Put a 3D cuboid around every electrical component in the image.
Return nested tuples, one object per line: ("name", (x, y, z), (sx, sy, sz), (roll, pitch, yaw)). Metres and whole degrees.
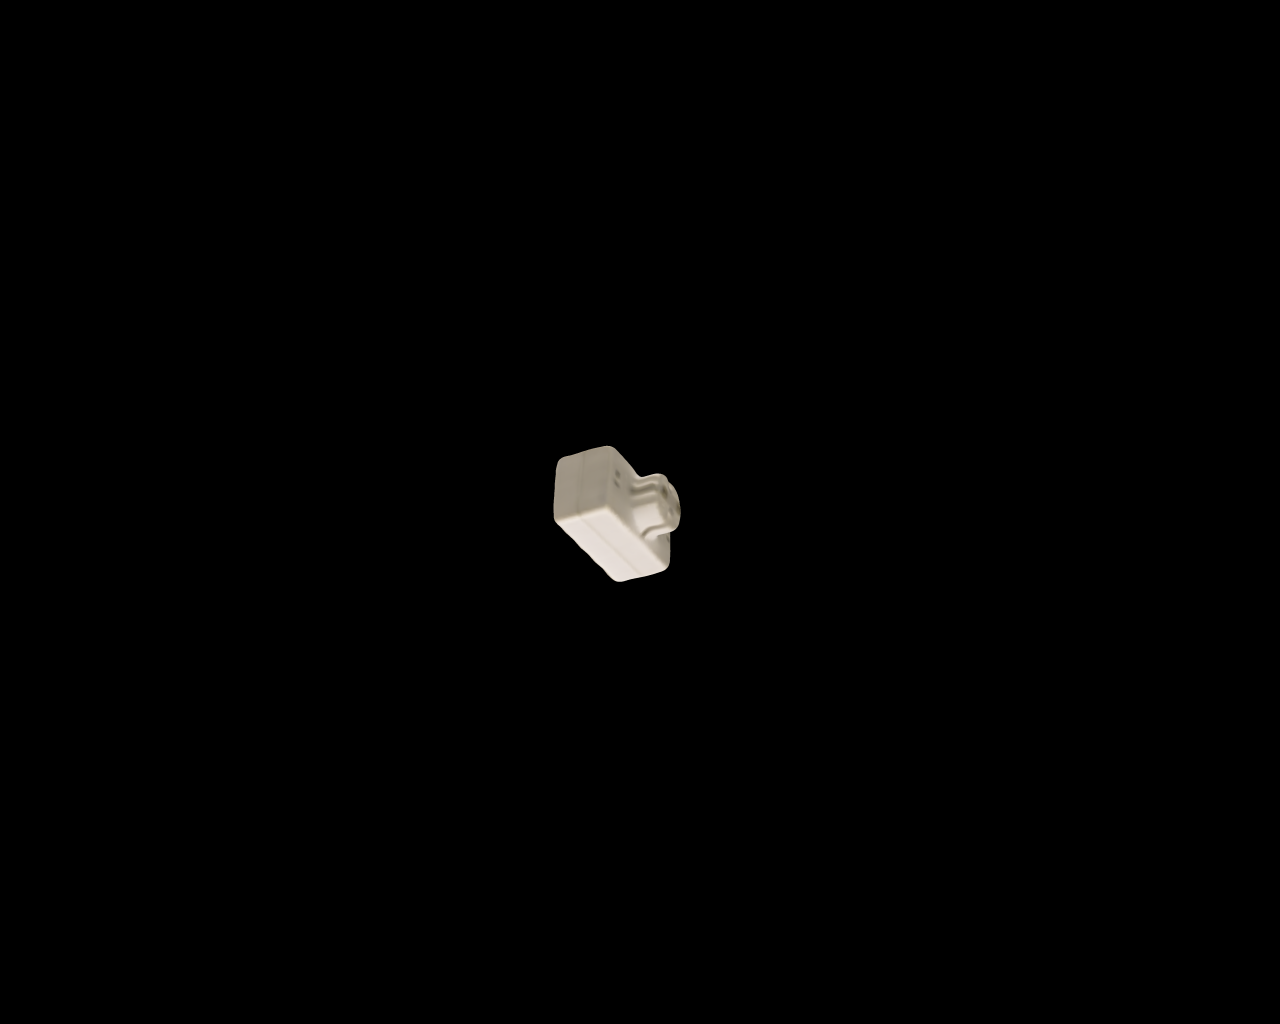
("electrical component", (0.001, -0.003, 0.650), (0.075, 0.047, 0.083), (-16, -37, 22))
